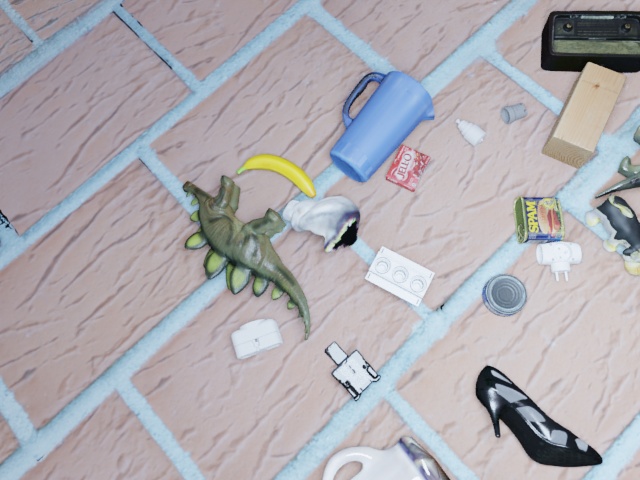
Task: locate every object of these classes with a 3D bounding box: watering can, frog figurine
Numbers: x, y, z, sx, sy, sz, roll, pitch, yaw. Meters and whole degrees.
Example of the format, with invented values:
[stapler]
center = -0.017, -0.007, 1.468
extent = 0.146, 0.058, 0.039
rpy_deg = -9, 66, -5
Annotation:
[watering can]
center = 0.158, 0.513, 0.921
extent = 0.225, 0.102, 0.351
rpy_deg = -37, 72, -8
[frog figurine]
center = 0.003, -0.056, 1.118
extent = 0.161, 0.120, 0.139
rpy_deg = 39, 47, 23
